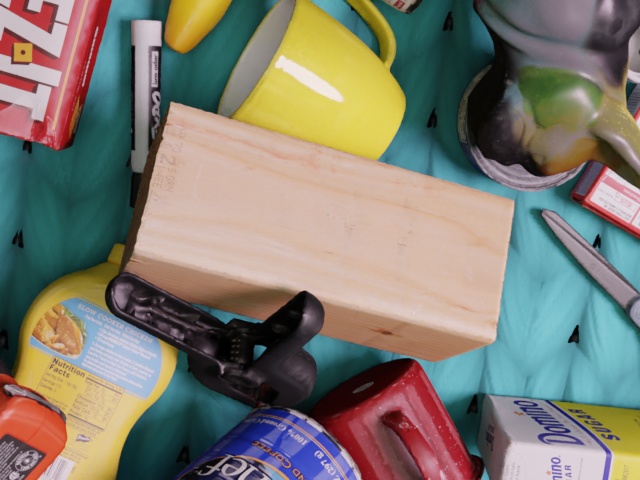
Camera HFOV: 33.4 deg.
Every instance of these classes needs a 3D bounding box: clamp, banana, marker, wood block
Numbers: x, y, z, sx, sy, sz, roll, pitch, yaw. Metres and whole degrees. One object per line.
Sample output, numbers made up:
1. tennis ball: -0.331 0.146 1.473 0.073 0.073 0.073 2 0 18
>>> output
1. clamp: -0.055 0.063 0.624 0.120 0.171 0.039 14 64 8
2. banana: -0.068 -0.213 0.635 0.070 0.037 0.198 -3 99 13
3. marker: -0.108 -0.074 0.661 0.020 0.020 0.121 2 99 -5
4. wood block: -0.004 0.001 0.623 0.206 0.091 0.090 15 72 -13

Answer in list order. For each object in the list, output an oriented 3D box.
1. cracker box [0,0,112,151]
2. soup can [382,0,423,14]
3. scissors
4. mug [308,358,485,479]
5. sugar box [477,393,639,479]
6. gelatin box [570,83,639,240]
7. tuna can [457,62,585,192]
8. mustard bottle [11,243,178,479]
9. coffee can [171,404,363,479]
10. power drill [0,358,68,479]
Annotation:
1. cracker box: -0.229 -0.158 0.610 0.213 0.072 0.164 16 97 -8
2. soup can: 0.025 -0.187 0.628 0.102 0.068 0.068 28 96 -9
3. scissors: 0.234 0.042 0.709 0.096 0.016 0.201 -30 102 3
4. mug: 0.047 0.128 0.661 0.093 0.117 0.081 -30 96 -10
5. sugar box: 0.194 0.138 0.676 0.176 0.093 0.048 8 100 -1
6. gelatin box: 0.216 -0.046 0.688 0.073 0.030 0.089 29 96 -10
7. tuna can: 0.130 -0.075 0.673 0.086 0.034 0.086 -1 99 -5
8. mustard bottle: -0.141 0.077 0.651 0.096 0.058 0.191 28 81 -13
9. coffee can: -0.052 0.175 0.615 0.140 0.103 0.103 -35 104 -42
10. power drill: -0.239 0.095 0.602 0.184 0.188 0.057 -49 143 -2
